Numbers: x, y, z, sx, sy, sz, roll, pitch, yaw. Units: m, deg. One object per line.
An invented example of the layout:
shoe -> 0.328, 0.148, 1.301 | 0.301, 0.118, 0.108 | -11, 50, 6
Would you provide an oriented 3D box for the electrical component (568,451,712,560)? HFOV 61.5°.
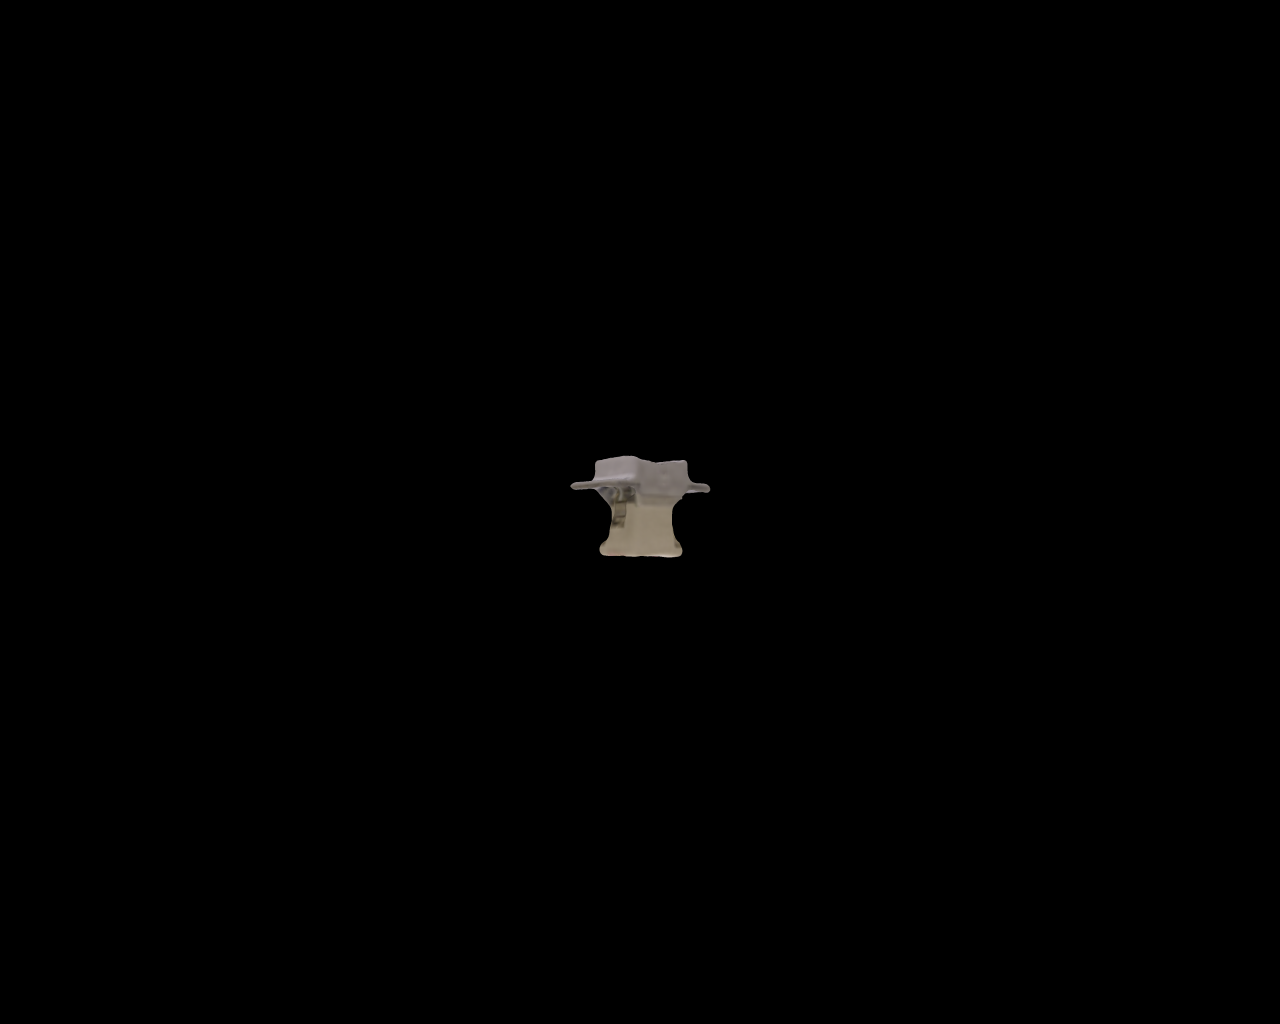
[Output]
electrical component -> 0.001, -0.003, 0.650 | 0.081, 0.063, 0.042 | 2, -3, -40
